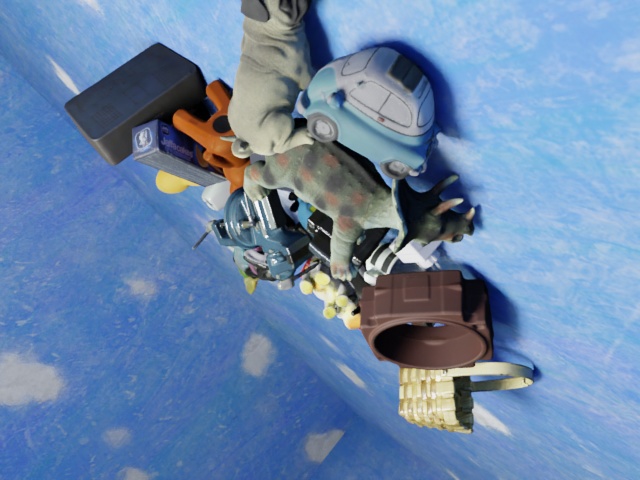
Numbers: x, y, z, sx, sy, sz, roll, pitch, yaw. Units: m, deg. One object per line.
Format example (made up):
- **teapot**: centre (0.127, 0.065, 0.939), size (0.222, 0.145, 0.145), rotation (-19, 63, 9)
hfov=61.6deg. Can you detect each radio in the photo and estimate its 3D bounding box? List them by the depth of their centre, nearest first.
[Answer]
- **radio**: centre (-0.335, -0.253, 0.980), size (0.131, 0.229, 0.073), rotation (39, 160, 26)

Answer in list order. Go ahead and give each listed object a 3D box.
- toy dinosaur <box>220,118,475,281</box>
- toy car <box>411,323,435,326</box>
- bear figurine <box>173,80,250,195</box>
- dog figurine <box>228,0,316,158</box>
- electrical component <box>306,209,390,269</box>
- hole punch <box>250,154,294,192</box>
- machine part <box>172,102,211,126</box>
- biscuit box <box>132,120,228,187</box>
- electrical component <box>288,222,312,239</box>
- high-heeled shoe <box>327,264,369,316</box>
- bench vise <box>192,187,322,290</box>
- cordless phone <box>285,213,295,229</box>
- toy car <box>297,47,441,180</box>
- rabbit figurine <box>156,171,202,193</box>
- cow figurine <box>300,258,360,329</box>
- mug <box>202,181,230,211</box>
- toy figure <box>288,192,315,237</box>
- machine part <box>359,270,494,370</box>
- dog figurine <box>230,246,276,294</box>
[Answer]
- **toy dinosaur**: centre (0.008, -0.091, 0.722), size (0.405, 0.131, 0.192), rotation (36, 133, 15)
- **toy car**: centre (0.159, 0.104, 1.058), size (0.089, 0.053, 0.202), rotation (24, 157, 54)
- **bear figurine**: centre (-0.168, -0.176, 0.997), size (0.132, 0.120, 0.195), rotation (42, 169, 15)
- **dog figurine**: centre (-0.070, -0.203, 0.620), size (0.121, 0.172, 0.190), rotation (20, 162, 27)
- **electrical component**: centre (0.045, -0.018, 0.865), size (0.115, 0.134, 0.058), rotation (37, 164, 10)
- **hole punch**: centre (-0.053, -0.129, 0.898), size (0.116, 0.092, 0.142), rotation (35, 159, 12)
- **machine part**: centre (-0.307, -0.223, 1.101), size (0.180, 0.179, 0.056), rotation (23, 155, 48)
- **biscuit box**: centre (-0.253, -0.155, 0.993), size (0.063, 0.059, 0.202), rotation (-12, 166, 24)
- **electrical component**: centre (-0.002, -0.003, 1.111), size (0.119, 0.075, 0.048), rotation (51, 162, -13)
- **high-heeled shoe**: centre (0.081, 0.043, 1.110), size (0.086, 0.145, 0.248), rotation (-5, 104, 38)
- **bench vise**: centre (-0.127, -0.010, 1.033), size (0.241, 0.129, 0.223), rotation (-1, 124, 40)
- **cordless phone**: centre (-0.124, -0.019, 1.342), size (0.146, 0.089, 0.184), rotation (49, 166, -23)
- **toy car**: centre (0.064, -0.145, 0.572), size (0.162, 0.109, 0.103), rotation (33, 145, 1)
- **rabbit figurine**: centre (-0.276, -0.161, 1.174), size (0.163, 0.173, 0.121), rotation (27, 154, 53)
- **cow figurine**: centre (0.032, 0.117, 1.157), size (0.167, 0.068, 0.098), rotation (48, -161, -18)
- **mug**: centre (-0.222, -0.113, 1.279), size (0.081, 0.107, 0.109), rotation (25, 154, 48)
- **toy figure**: centre (0.022, -0.033, 0.978), size (0.180, 0.089, 0.082), rotation (45, -177, 26)
- **machine part**: centre (0.175, 0.137, 0.875), size (0.201, 0.087, 0.201), rotation (-5, 144, 18)
- **dog figurine**: centre (-0.124, 0.056, 1.204), size (0.192, 0.108, 0.219), rotation (34, 153, 21)
